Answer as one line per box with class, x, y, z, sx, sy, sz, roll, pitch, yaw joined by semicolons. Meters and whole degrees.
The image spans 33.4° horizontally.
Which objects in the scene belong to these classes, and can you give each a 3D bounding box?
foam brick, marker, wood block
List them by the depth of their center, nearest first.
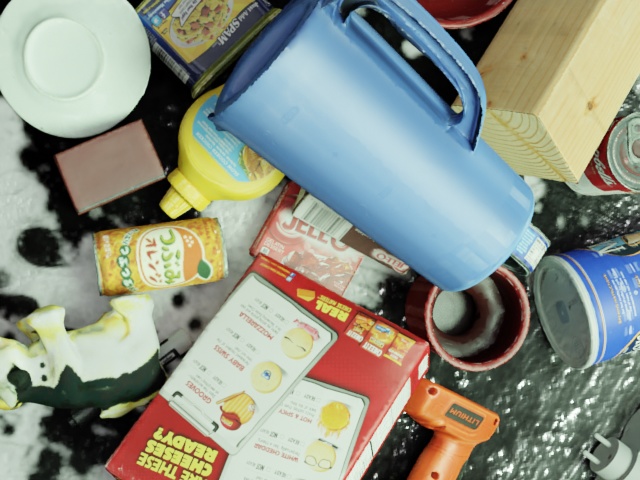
foam brick;-0.172;-0.059;0.872;0.078;0.053;0.051;-25;96;-12
marker;-0.159;0.116;0.892;0.121;0.020;0.020;-36;98;-10
wood block;0.213;-0.161;0.904;0.090;0.090;0.206;47;68;-39

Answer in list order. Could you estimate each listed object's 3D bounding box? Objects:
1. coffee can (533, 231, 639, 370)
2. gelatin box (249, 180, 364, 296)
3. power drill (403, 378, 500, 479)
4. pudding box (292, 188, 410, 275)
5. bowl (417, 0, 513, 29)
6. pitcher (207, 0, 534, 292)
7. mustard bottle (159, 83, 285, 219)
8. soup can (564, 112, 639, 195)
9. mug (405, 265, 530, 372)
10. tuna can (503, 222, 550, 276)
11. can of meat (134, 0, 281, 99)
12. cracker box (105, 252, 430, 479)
coffee can;0.275;0.046;0.944;0.140;0.103;0.103;-15;94;-12
gelatin box;-0.006;0.001;0.919;0.089;0.030;0.073;30;83;-12
power drill;0.063;0.208;0.897;0.184;0.057;0.187;28;84;-39
pudding box;0.041;-0.036;0.904;0.113;0.039;0.090;30;49;-14
bowl;0.102;-0.260;0.928;0.162;0.055;0.162;0;91;-12
pitcher;0.051;-0.075;0.799;0.242;0.149;0.145;39;84;-17
mustard bottle;-0.059;-0.090;0.884;0.191;0.058;0.096;-44;86;1
soup can;0.260;-0.074;0.940;0.068;0.102;0.068;0;91;-13
mug;0.116;0.052;0.920;0.093;0.081;0.117;-31;97;-11
tuna can;0.154;-0.005;0.926;0.086;0.086;0.034;35;85;-11
can of meat;-0.097;-0.183;0.885;0.084;0.057;0.102;46;81;-7
cracker box;-0.036;0.139;0.840;0.164;0.072;0.213;27;69;19
